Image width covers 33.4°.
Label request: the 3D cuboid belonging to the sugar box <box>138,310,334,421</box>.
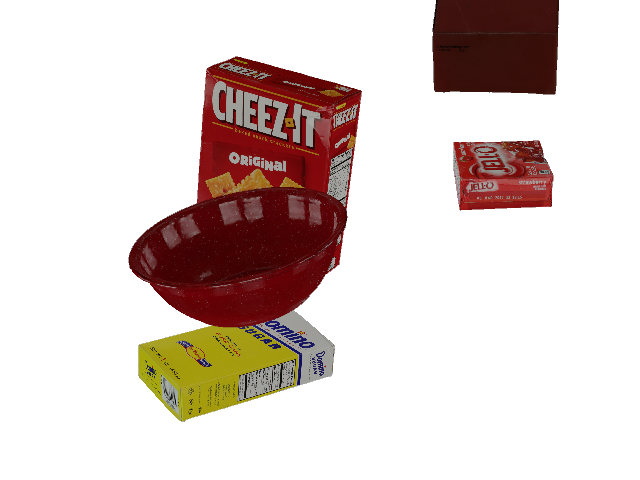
[{"bbox_3d":[-0.083,0.119,1.069,0.175,0.048,0.093,-16,33,-31],"label":"sugar box"}]

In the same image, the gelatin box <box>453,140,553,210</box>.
[{"bbox_3d":[0.147,-0.055,0.868,0.073,0.030,0.089,-1,24,5],"label":"gelatin box"}]

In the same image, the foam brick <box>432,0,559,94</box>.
[{"bbox_3d":[0.111,-0.128,0.673,0.078,0.051,0.053,3,-38,10],"label":"foam brick"}]

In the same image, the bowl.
[{"bbox_3d":[-0.055,0.017,0.782,0.162,0.055,0.162,-10,25,5],"label":"bowl"}]

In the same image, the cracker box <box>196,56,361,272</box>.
[{"bbox_3d":[-0.052,-0.078,1.188,0.164,0.214,0.072,19,29,23],"label":"cracker box"}]
